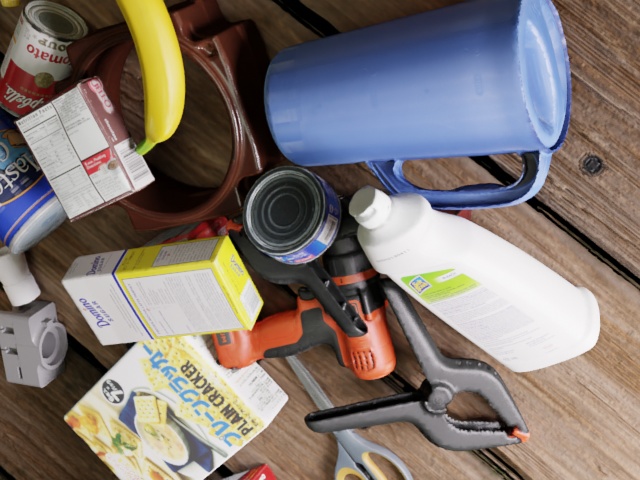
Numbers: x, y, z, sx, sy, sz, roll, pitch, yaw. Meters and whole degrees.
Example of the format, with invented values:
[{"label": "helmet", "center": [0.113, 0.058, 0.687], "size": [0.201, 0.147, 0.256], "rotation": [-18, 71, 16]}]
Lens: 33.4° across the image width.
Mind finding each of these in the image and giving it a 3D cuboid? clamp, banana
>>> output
[{"label": "clamp", "center": [-0.006, 0.001, 0.985], "size": [0.172, 0.039, 0.120], "rotation": [28, 96, 22]}, {"label": "clamp", "center": [0.099, 0.151, 1.013], "size": [0.210, 0.036, 0.165], "rotation": [32, 102, -13]}, {"label": "banana", "center": [-0.154, -0.169, 0.931], "size": [0.070, 0.037, 0.198], "rotation": [-2, 107, 22]}]

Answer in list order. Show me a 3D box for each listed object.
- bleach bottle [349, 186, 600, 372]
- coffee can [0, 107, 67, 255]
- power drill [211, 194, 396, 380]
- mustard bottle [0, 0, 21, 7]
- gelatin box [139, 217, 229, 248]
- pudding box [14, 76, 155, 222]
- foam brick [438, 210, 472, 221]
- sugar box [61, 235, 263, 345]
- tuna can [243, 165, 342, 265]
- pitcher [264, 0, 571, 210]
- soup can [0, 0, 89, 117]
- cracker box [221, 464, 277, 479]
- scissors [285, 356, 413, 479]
[{"label": "bleach bottle", "center": [0.125, 0.026, 0.898], "size": [0.103, 0.068, 0.250], "rotation": [-27, 132, 36]}, {"label": "coffee can", "center": [-0.330, -0.069, 1.117], "size": [0.140, 0.102, 0.103], "rotation": [46, 122, 1]}, {"label": "power drill", "center": [-0.026, 0.055, 1.057], "size": [0.188, 0.057, 0.184], "rotation": [-8, 100, 29]}, {"label": "mustard bottle", "center": [-0.311, -0.321, 1.025], "size": [0.096, 0.058, 0.192], "rotation": [2, 113, 12]}, {"label": "gelatin box", "center": [-0.142, 0.006, 1.081], "size": [0.089, 0.073, 0.030], "rotation": [-19, 103, 29]}, {"label": "pudding box", "center": [-0.221, -0.084, 0.999], "size": [0.090, 0.039, 0.113], "rotation": [-21, 100, 31]}, {"label": "foam brick", "center": [0.106, 0.000, 0.977], "size": [0.051, 0.052, 0.078], "rotation": [9, 114, 21]}, {"label": "sugar box", "center": [-0.154, 0.051, 1.040], "size": [0.176, 0.048, 0.093], "rotation": [-5, 128, 26]}, {"label": "tuna can", "center": [-0.026, -0.023, 0.959], "size": [0.086, 0.033, 0.086], "rotation": [-7, 74, 24]}, {"label": "pitcher", "center": [0.079, -0.116, 0.893], "size": [0.243, 0.149, 0.145], "rotation": [-5, 136, 30]}, {"label": "soup can", "center": [-0.278, -0.179, 1.066], "size": [0.068, 0.068, 0.102], "rotation": [36, 122, 6]}, {"label": "cracker box", "center": [-0.156, 0.342, 1.180], "size": [0.214, 0.164, 0.072], "rotation": [-27, 97, 31]}, {"label": "scissors", "center": [0.013, 0.211, 1.132], "size": [0.202, 0.016, 0.096], "rotation": [43, 122, 3]}]
